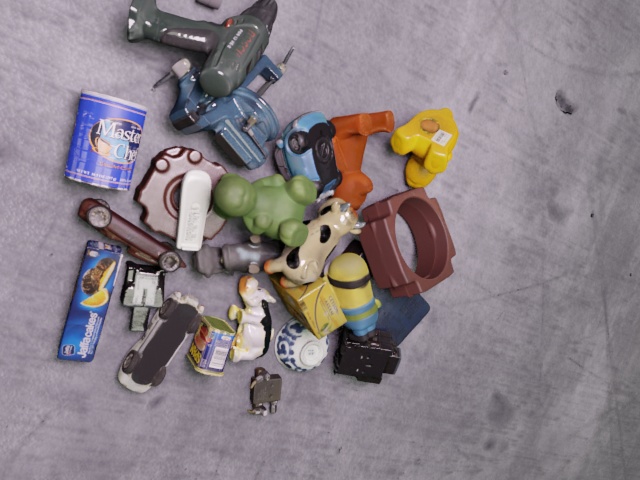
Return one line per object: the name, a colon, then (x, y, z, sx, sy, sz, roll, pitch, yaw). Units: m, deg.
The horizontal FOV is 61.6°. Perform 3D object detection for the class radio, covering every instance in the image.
radio: (0.121, 0.119, 1.160, 0.229, 0.073, 0.131, 43, 83, -24)

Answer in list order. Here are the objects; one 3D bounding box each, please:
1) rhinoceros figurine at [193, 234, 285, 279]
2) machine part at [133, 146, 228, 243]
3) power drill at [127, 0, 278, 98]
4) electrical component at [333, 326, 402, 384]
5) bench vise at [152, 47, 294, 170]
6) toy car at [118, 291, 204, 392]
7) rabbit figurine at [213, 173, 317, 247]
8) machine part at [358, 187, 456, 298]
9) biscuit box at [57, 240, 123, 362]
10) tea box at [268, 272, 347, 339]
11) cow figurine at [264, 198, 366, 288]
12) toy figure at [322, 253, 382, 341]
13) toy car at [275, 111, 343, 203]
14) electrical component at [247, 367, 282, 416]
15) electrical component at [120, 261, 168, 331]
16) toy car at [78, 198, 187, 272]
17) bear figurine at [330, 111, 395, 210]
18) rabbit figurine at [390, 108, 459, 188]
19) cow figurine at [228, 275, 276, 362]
rhinoceros figurine: (-0.141, 0.030, 1.004, 0.190, 0.112, 0.073, -4, 88, -36)
machine part: (-0.238, -0.076, 0.961, 0.179, 0.056, 0.179, -6, 105, -23)
power drill: (-0.184, -0.337, 0.849, 0.207, 0.086, 0.232, 21, 58, -16)
electrical component: (0.102, 0.244, 1.140, 0.134, 0.058, 0.114, 9, 128, -2)
bench vise: (-0.144, -0.251, 0.937, 0.223, 0.129, 0.240, 43, 61, -16)
toy car: (-0.293, 0.187, 0.994, 0.073, 0.056, 0.201, 37, 82, -28)
rabbit figurine: (-0.112, -0.072, 0.907, 0.170, 0.159, 0.121, 16, 92, -49)
machine part: (0.179, 0.004, 1.104, 0.201, 0.087, 0.201, -23, 92, -45)
biscuit box: (-0.396, 0.106, 0.925, 0.059, 0.063, 0.202, 15, 95, -25)
tea box: (-0.027, 0.111, 1.035, 0.068, 0.170, 0.098, -32, 114, -14)
cow figurine: (-0.002, -0.003, 0.980, 0.085, 0.127, 0.195, 53, 53, -31)
toy figure: (0.070, 0.109, 1.045, 0.082, 0.089, 0.180, -37, 112, -52)
toy car: (-0.028, -0.151, 0.989, 0.109, 0.103, 0.161, -35, 118, -45)
electrical component: (-0.115, 0.314, 1.109, 0.078, 0.045, 0.102, 7, 98, -25)
electrical component: (-0.318, 0.101, 0.967, 0.075, 0.048, 0.119, 4, 100, -25)
toy car: (-0.320, -0.003, 0.921, 0.202, 0.089, 0.053, 39, 82, -27)
bear figurine: (0.072, -0.146, 1.049, 0.120, 0.132, 0.195, -14, 102, -46)
rabbit figurine: (0.216, -0.184, 1.110, 0.173, 0.122, 0.162, 90, 25, -54)
cow figurine: (-0.127, 0.153, 1.055, 0.098, 0.068, 0.167, 6, 102, -31)
